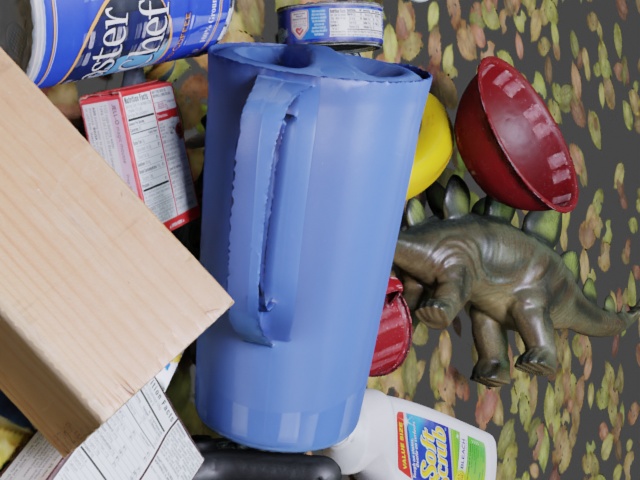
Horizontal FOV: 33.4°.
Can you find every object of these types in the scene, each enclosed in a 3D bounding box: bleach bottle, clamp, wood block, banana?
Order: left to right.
[{"bbox_3d":[-0.152,-0.006,0.519,0.206,0.090,0.090,48,57,0],"label":"wood block"},{"bbox_3d":[-0.074,0.146,0.702,0.120,0.171,0.039,116,-26,-85],"label":"clamp"},{"bbox_3d":[0.073,0.197,0.961,0.250,0.068,0.102,28,67,-49],"label":"bleach bottle"},{"bbox_3d":[0.082,-0.080,0.957,0.197,0.069,0.037,-65,172,-50],"label":"banana"}]

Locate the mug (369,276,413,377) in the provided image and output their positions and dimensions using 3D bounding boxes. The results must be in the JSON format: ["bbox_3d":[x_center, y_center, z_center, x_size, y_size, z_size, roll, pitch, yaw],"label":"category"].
[{"bbox_3d":[0.020,0.069,0.848,0.081,0.117,0.093,-15,67,-49],"label":"mug"}]

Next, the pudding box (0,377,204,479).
[{"bbox_3d":[-0.120,0.130,0.587,0.113,0.039,0.090,-57,134,-42],"label":"pudding box"}]

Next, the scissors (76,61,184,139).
[{"bbox_3d":[-0.120,-0.067,0.676,0.201,0.016,0.096,-77,158,-52],"label":"scissors"}]

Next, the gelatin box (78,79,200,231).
[{"bbox_3d":[-0.105,-0.047,0.628,0.073,0.030,0.089,-40,120,-69],"label":"gelatin box"}]

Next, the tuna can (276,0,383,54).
[{"bbox_3d":[0.008,-0.169,0.854,0.085,0.086,0.034,-9,98,-55],"label":"tuna can"}]

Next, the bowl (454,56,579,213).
[{"bbox_3d":[0.172,-0.087,0.984,0.162,0.055,0.162,35,39,-35],"label":"bowl"}]

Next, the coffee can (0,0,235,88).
[{"bbox_3d":[-0.134,-0.145,0.615,0.140,0.103,0.103,-22,107,-43],"label":"coffee can"}]

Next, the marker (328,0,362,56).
[{"bbox_3d":[0.030,-0.158,0.943,0.121,0.020,0.020,57,46,-37],"label":"marker"}]

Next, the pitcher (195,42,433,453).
[{"bbox_3d":[-0.017,0.005,0.651,0.149,0.145,0.243,-3,109,-31],"label":"pitcher"}]
